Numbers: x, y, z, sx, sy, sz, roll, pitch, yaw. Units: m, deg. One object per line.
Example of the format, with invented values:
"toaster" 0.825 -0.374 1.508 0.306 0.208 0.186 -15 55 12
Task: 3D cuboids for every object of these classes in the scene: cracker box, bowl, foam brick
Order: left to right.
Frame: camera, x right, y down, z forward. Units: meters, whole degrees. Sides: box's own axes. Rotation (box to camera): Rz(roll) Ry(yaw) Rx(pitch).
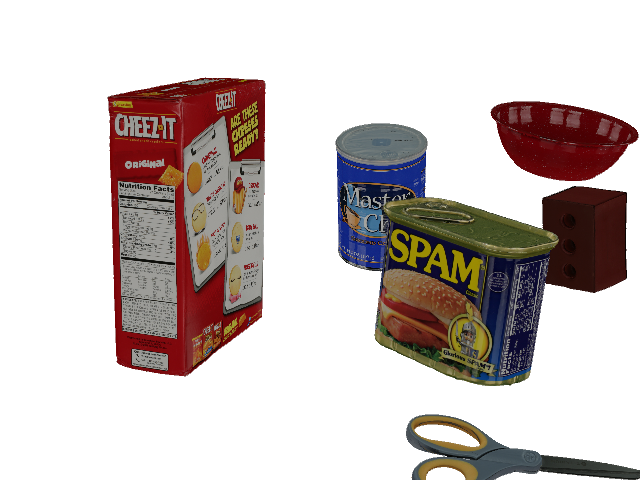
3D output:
"cracker box" -0.105 -0.018 0.866 0.072 0.214 0.164 5 14 18
"bowl" 0.265 -0.107 1.182 0.162 0.055 0.162 5 23 -3
"foam brick" 0.222 -0.002 0.896 0.051 0.078 0.053 -20 22 -41

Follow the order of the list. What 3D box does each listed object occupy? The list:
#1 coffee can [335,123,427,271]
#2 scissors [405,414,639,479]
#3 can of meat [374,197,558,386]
"coffee can" 0.070 -0.050 1.224 0.103 0.140 0.103 -1 29 1
"scissors" 0.164 0.198 0.899 0.202 0.016 0.096 16 41 15
"can of meat" 0.080 0.028 0.615 0.057 0.084 0.102 -10 22 -42
